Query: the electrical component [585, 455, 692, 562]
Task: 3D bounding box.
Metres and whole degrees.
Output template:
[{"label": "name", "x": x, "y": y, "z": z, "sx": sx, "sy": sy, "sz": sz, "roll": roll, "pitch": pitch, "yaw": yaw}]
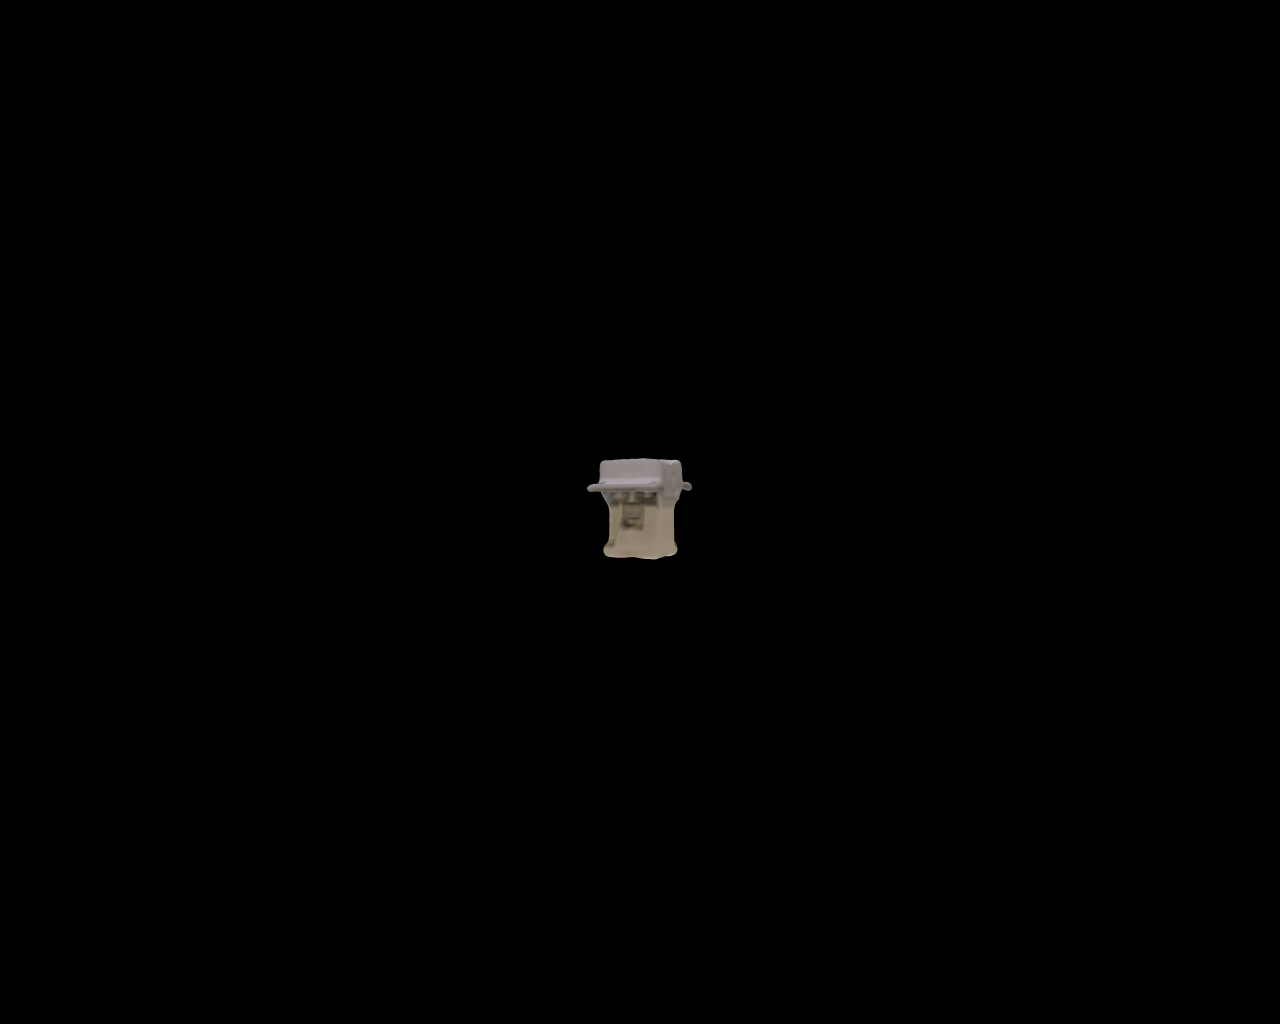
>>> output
[{"label": "electrical component", "x": 0.001, "y": -0.003, "z": 0.650, "sx": 0.042, "sy": 0.063, "sz": 0.081, "roll": 1, "pitch": 3, "yaw": 20}]
